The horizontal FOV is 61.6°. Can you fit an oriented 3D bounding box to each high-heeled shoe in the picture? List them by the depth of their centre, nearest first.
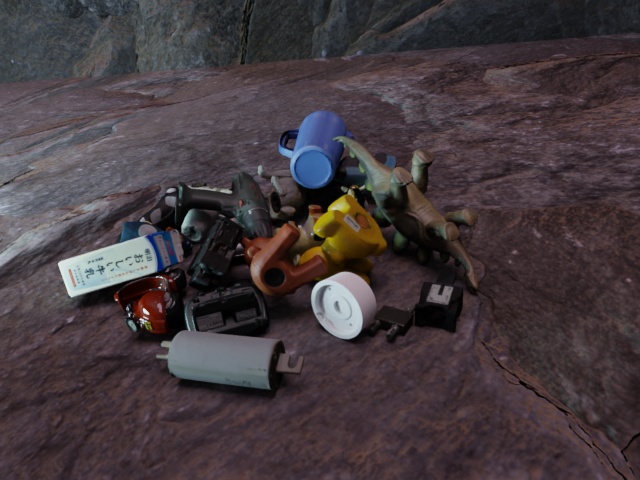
[{"bbox_3d":[-0.403,-0.048,1.282,0.145,0.086,0.249,-9,35,-6],"label":"high-heeled shoe"}]

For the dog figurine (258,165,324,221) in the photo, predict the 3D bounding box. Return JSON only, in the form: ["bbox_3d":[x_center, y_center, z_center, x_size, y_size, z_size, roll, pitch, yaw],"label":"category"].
[{"bbox_3d":[-0.047,-0.116,1.331,0.190,0.121,0.172,-8,51,-32],"label":"dog figurine"}]

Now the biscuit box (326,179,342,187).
[{"bbox_3d":[0.073,-0.188,1.460,0.203,0.062,0.059,-6,31,0],"label":"biscuit box"}]

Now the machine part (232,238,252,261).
[{"bbox_3d":[-0.177,0.029,1.156,0.139,0.039,0.084,-6,35,-3],"label":"machine part"}]

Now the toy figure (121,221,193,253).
[{"bbox_3d":[-0.350,-0.001,1.166,0.154,0.064,0.058,12,5,-23],"label":"toy figure"}]

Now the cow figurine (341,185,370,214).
[{"bbox_3d":[0.078,-0.087,1.253,0.068,0.098,0.167,-9,30,8],"label":"cow figurine"}]

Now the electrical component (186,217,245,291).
[{"bbox_3d":[-0.210,0.033,1.055,0.058,0.115,0.134,29,62,-15],"label":"electrical component"}]

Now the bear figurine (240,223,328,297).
[{"bbox_3d":[-0.078,0.029,1.008,0.132,0.120,0.196,-40,17,4],"label":"bear figurine"}]

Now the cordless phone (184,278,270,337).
[{"bbox_3d":[-0.177,0.115,0.988,0.147,0.088,0.184,-14,20,-11],"label":"cordless phone"}]

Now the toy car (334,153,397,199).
[{"bbox_3d":[0.115,-0.154,1.353,0.162,0.102,0.109,-2,33,18],"label":"toy car"}]

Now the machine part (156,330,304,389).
[{"bbox_3d":[-0.144,0.186,0.838,0.243,0.079,0.079,4,31,15],"label":"machine part"}]

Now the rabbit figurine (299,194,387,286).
[{"bbox_3d":[0.038,0.021,1.036,0.173,0.162,0.122,-42,16,29],"label":"rabbit figurine"}]

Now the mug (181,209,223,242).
[{"bbox_3d":[-0.278,-0.041,1.270,0.109,0.080,0.107,25,38,-12],"label":"mug"}]

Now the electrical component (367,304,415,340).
[{"bbox_3d":[0.125,0.137,0.929,0.063,0.021,0.094,14,36,32],"label":"electrical component"}]

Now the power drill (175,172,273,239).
[{"bbox_3d":[-0.215,-0.069,1.191,0.207,0.085,0.232,-3,43,-9],"label":"power drill"}]

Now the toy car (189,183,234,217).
[{"bbox_3d":[-0.254,-0.099,1.353,0.202,0.073,0.056,7,32,21],"label":"toy car"}]

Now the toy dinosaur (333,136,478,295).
[{"bbox_3d":[0.166,-0.080,1.084,0.105,0.198,0.472,-21,65,-25],"label":"toy dinosaur"}]

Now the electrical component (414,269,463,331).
[{"bbox_3d":[0.213,0.103,0.946,0.075,0.047,0.119,6,31,18],"label":"electrical component"}]

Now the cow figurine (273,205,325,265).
[{"bbox_3d":[-0.002,-0.003,1.120,0.195,0.127,0.086,1,24,-16],"label":"cow figurine"}]

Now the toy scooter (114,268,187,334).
[{"bbox_3d":[-0.318,0.116,0.995,0.135,0.075,0.184,-11,27,-8],"label":"toy scooter"}]
